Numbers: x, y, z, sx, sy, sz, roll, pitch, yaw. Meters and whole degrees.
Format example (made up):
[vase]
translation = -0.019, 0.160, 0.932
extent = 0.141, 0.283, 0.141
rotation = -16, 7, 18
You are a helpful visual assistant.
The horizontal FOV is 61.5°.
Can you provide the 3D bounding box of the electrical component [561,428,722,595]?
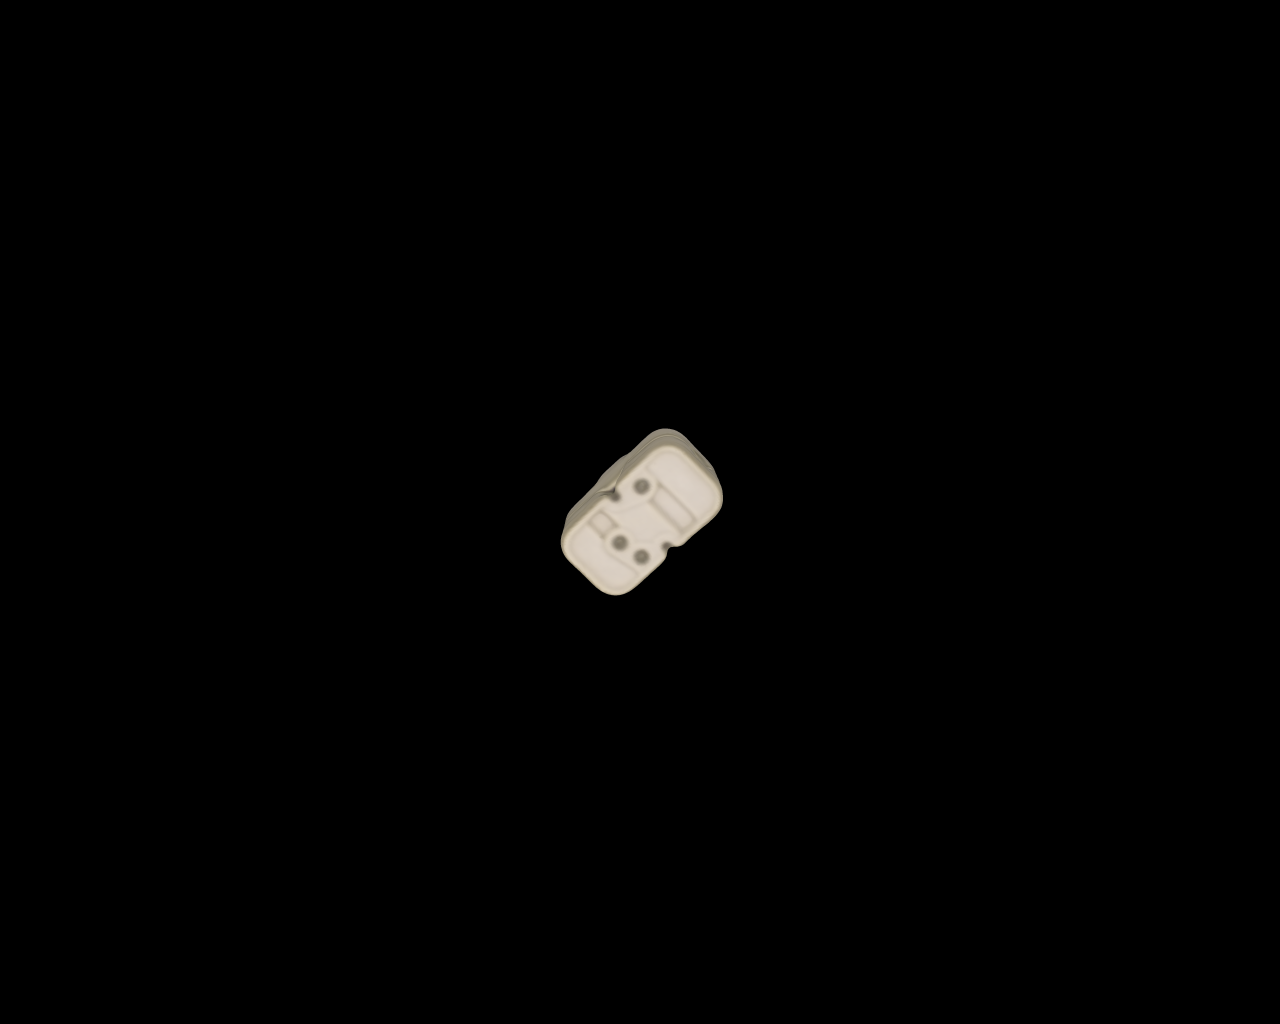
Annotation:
[electrical component]
translation = 0.001, -0.003, 0.650
extent = 0.095, 0.053, 0.059
rotation = -43, 12, 11
